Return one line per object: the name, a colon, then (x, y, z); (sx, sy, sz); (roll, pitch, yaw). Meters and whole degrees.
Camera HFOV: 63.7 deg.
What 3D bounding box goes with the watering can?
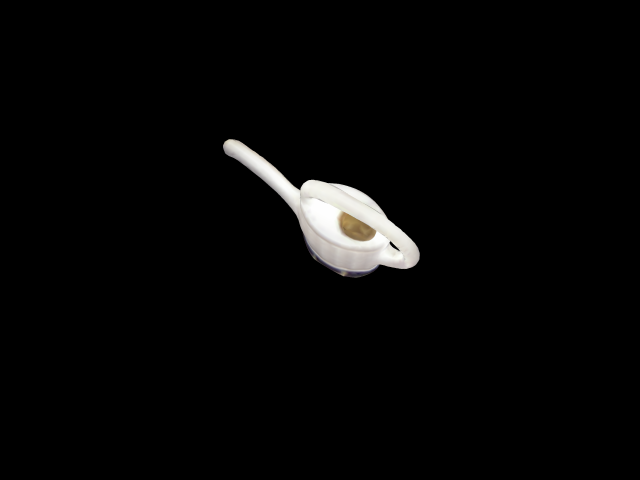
watering can: (0.003, -0.043, 0.850); (0.349, 0.105, 0.220); (30, -18, 11)
